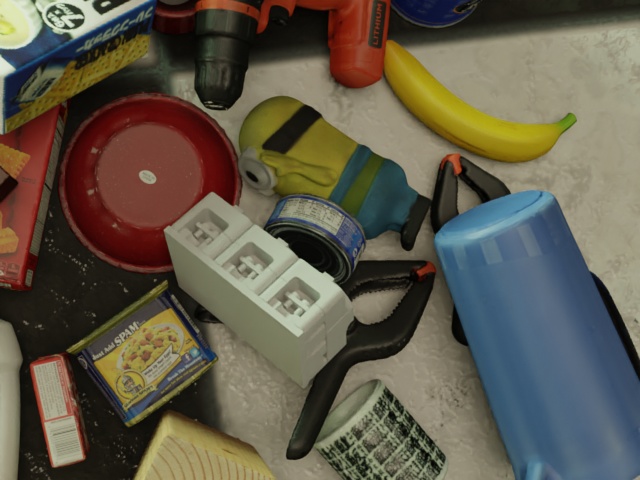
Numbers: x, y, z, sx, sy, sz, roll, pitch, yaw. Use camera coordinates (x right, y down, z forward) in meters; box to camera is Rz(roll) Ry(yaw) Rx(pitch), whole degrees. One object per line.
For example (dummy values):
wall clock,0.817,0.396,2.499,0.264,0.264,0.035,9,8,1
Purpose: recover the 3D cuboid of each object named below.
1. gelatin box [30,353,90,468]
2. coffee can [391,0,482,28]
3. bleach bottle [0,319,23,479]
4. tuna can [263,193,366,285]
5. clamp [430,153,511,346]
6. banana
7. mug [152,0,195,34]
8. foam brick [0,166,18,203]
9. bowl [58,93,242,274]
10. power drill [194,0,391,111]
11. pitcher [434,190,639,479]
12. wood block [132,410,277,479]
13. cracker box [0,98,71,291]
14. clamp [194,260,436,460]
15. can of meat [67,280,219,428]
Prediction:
gelatin box,-0.215,0.139,0.887,0.030,0.073,0.089,-13,87,-10
coffee can,0.114,-0.253,0.927,0.102,0.140,0.103,1,86,-8
bleach bottle,-0.300,0.164,0.879,0.102,0.068,0.251,2,83,-9
tuna can,-0.006,0.001,0.906,0.086,0.086,0.033,31,57,-5
clamp,0.142,0.008,0.965,0.120,0.039,0.171,-33,94,-14
banana,0.135,-0.117,0.976,0.197,0.037,0.069,22,66,-7
mug,-0.114,-0.225,0.922,0.117,0.081,0.093,3,85,-8
foam brick,-0.281,-0.036,0.826,0.053,0.051,0.078,43,81,-4
bowl,-0.146,-0.052,0.919,0.162,0.055,0.162,1,86,-8
power drill,-0.024,-0.185,0.897,0.187,0.057,0.184,11,85,-45
pitcher,0.195,0.082,0.908,0.145,0.149,0.243,-22,99,6
wood block,-0.098,0.197,0.832,0.090,0.206,0.090,25,83,-6
cracker box,-0.304,-0.076,0.889,0.164,0.072,0.214,11,84,-8
clamp,0.017,0.085,0.922,0.209,0.036,0.165,-22,64,-13
can of meat,-0.148,0.097,0.908,0.102,0.057,0.084,-36,93,-9
